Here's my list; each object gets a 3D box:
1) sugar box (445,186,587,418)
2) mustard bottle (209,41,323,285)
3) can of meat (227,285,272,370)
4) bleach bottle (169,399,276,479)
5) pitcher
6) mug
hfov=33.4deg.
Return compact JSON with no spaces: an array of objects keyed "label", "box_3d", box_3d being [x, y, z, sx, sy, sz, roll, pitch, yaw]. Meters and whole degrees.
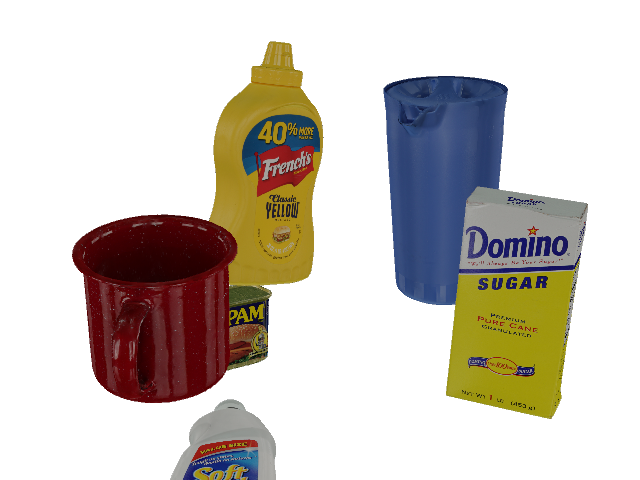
[{"label":"sugar box","box_3d":[0.158,0.051,0.867,0.093,0.176,0.048,10,23,19]},{"label":"mustard bottle","box_3d":[-0.042,-0.062,0.856,0.096,0.192,0.058,-2,12,-40]},{"label":"can of meat","box_3d":[-0.108,0.103,1.252,0.101,0.084,0.058,-9,18,-37]},{"label":"bleach bottle","box_3d":[-0.086,0.209,0.861,0.102,0.068,0.251,-2,25,-2]},{"label":"pitcher","box_3d":[0.144,-0.060,1.195,0.149,0.243,0.145,-6,21,-10]},{"label":"mug","box_3d":[-0.095,0.045,0.609,0.093,0.081,0.117,3,25,4]}]
